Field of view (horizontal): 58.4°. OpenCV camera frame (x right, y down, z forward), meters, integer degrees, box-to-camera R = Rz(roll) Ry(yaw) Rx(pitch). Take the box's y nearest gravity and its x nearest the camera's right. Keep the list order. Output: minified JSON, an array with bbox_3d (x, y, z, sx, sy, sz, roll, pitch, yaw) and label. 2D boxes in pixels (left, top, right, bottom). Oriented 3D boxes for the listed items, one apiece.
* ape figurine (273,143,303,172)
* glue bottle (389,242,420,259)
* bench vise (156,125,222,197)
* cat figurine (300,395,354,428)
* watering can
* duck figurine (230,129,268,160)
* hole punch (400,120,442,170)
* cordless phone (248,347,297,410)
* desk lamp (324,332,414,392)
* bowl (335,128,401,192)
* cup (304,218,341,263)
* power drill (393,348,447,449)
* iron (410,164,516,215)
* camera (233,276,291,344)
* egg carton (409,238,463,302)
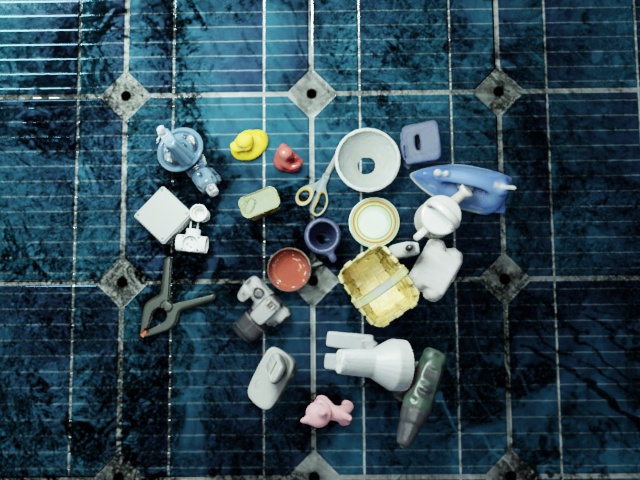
[{"bbox_3d":[-0.086,-0.215,1.476,0.076,0.092,0.078,-16,85,0],"label":"ape figurine"},{"bbox_3d":[0.213,0.024,1.413,0.078,0.173,0.037,-9,85,0],"label":"glue bottle"},{"bbox_3d":[-0.320,-0.208,1.414,0.207,0.220,0.121,34,87,3],"label":"bench vise"},{"bbox_3d":[0.019,0.430,1.411,0.127,0.118,0.067,9,86,2],"label":"cat figurine"},{"bbox_3d":[0.299,-0.066,1.409,0.101,0.194,0.173,24,86,3],"label":"watering can"},{"bbox_3d":[-0.186,-0.254,1.483,0.104,0.086,0.077,-27,85,-1],"label":"duck figurine"},{"bbox_3d":[0.258,-0.245,1.475,0.101,0.091,0.109,-6,85,0],"label":"hole punch"},{"bbox_3d":[-0.120,0.342,1.385,0.094,0.185,0.148,25,86,3],"label":"cordless phone"},{"bbox_3d":[0.112,0.289,1.373,0.203,0.213,0.118,5,85,1],"label":"desk lamp"},{"bbox_3d":[0.121,-0.200,1.481,0.167,0.075,0.167,0,85,1],"label":"bowl"},{"bbox_3d":[0.013,0.005,1.456,0.091,0.095,0.118,-26,85,-1],"label":"cup"},{"bbox_3d":[0.230,0.366,1.368,0.075,0.208,0.230,22,86,3],"label":"power drill"},{"bbox_3d":[0.360,-0.145,1.441,0.258,0.141,0.119,13,86,2],"label":"iron"},{"bbox_3d":[-0.164,0.182,1.441,0.137,0.101,0.143,-45,86,-3],"label":"camera"},{"bbox_3d":[0.293,0.077,1.460,0.107,0.069,0.150,29,86,3],"label":"egg carton"}]
